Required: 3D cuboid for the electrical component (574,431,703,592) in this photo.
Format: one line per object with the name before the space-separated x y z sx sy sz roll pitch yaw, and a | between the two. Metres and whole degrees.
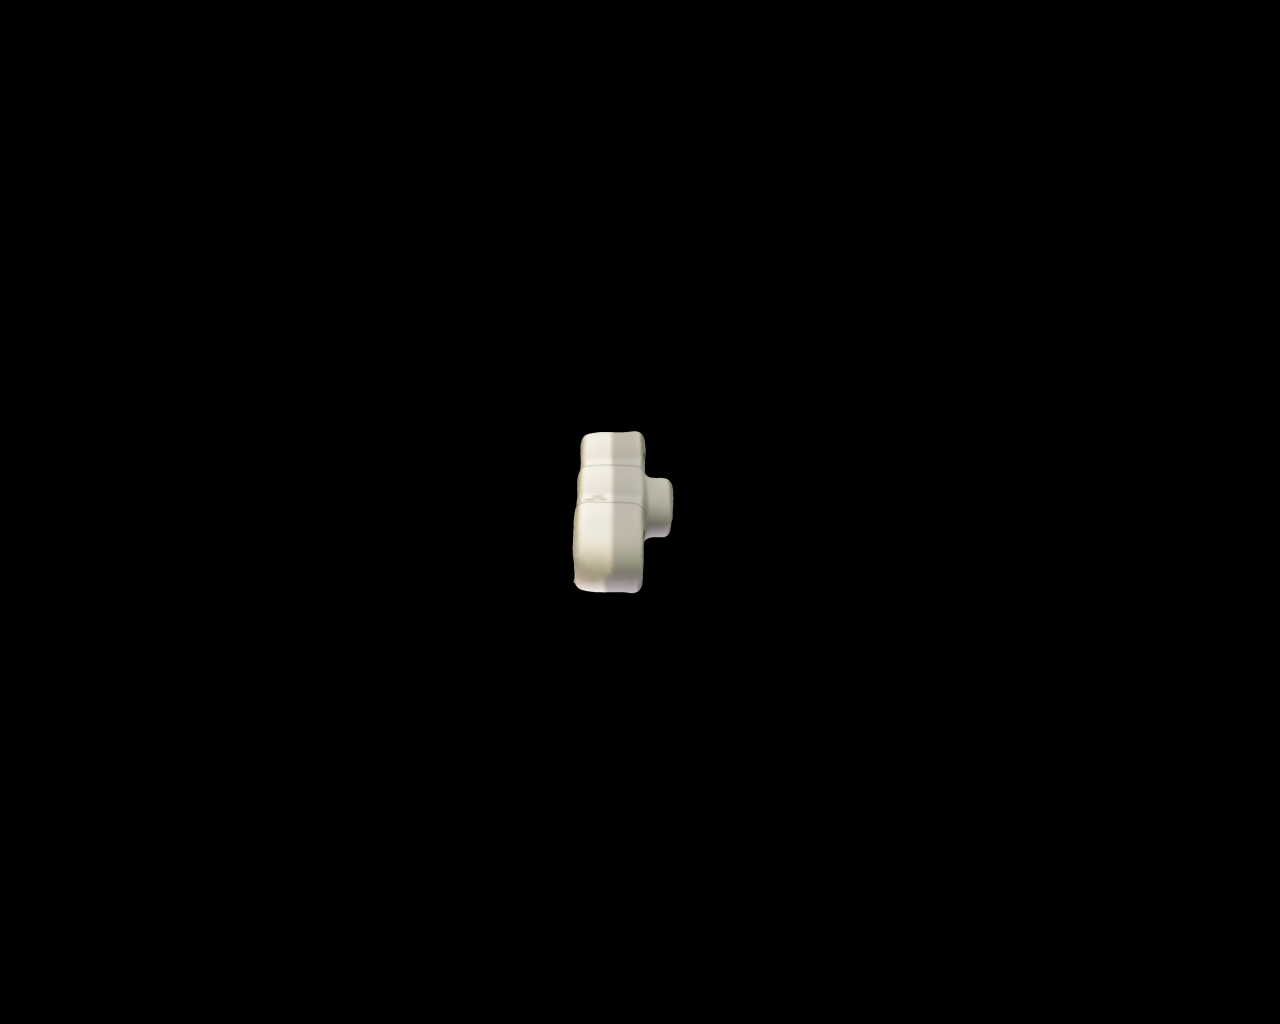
electrical component | 0.001 -0.003 0.650 0.074 0.052 0.138 0 32 0
